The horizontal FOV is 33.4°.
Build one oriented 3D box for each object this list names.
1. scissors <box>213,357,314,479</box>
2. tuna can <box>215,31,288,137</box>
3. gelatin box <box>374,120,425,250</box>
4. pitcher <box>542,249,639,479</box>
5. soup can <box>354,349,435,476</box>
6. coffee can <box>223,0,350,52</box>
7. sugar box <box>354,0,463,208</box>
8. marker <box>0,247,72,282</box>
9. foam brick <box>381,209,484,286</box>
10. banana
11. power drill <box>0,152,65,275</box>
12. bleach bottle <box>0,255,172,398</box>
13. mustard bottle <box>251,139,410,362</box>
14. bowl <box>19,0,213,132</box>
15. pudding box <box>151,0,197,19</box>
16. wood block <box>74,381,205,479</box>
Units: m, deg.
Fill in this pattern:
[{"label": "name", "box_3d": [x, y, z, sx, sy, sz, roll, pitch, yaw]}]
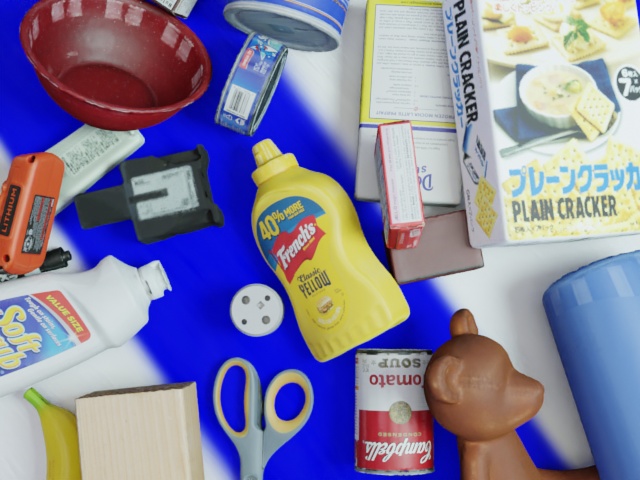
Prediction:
[{"label": "scissors", "box_3d": [-0.041, 0.198, 0.923, 0.096, 0.016, 0.202, -12, 86, 0]}, {"label": "tuna can", "box_3d": [-0.058, -0.133, 0.913, 0.034, 0.086, 0.086, 23, 86, 0]}, {"label": "gelatin box", "box_3d": [0.064, -0.043, 0.862, 0.030, 0.073, 0.089, -7, 77, 0]}, {"label": "pitcher", "box_3d": [0.280, 0.134, 0.863, 0.145, 0.149, 0.243, -24, 72, 19]}, {"label": "soup can", "box_3d": [0.063, 0.143, 0.901, 0.068, 0.068, 0.102, 0, 85, 0]}, {"label": "coffee can", "box_3d": [-0.016, -0.245, 0.913, 0.103, 0.103, 0.140, 14, 86, 1]}, {"label": "sugar box", "box_3d": [0.080, -0.119, 0.932, 0.093, 0.048, 0.176, 4, 90, 1]}, {"label": "marker", "box_3d": [-0.276, 0.031, 0.935, 0.121, 0.020, 0.020, -17, 86, -1]}, {"label": "foam brick", "box_3d": [0.096, 0.007, 0.919, 0.078, 0.053, 0.051, -12, 86, -2]}, {"label": "banana", "box_3d": [-0.235, 0.229, 0.914, 0.070, 0.037, 0.198, 8, 85, 17]}, {"label": "power drill", "box_3d": [-0.315, -0.055, 0.907, 0.188, 0.057, 0.184, 13, 93, 15]}, {"label": "bleach bottle", "box_3d": [-0.252, 0.071, 0.911, 0.250, 0.068, 0.102, -23, 86, -4]}, {"label": "mustard bottle", "box_3d": [-0.006, 0.001, 0.906, 0.096, 0.058, 0.191, -32, 83, 39]}, {"label": "bowl", "box_3d": [-0.176, -0.143, 0.906, 0.162, 0.055, 0.162, 13, 43, -13]}, {"label": "pudding box", "box_3d": [-0.130, -0.264, 0.930, 0.090, 0.039, 0.113, 35, 103, 9]}, {"label": "wood block", "box_3d": [-0.142, 0.226, 0.885, 0.091, 0.090, 0.206, -6, 86, 0]}]
